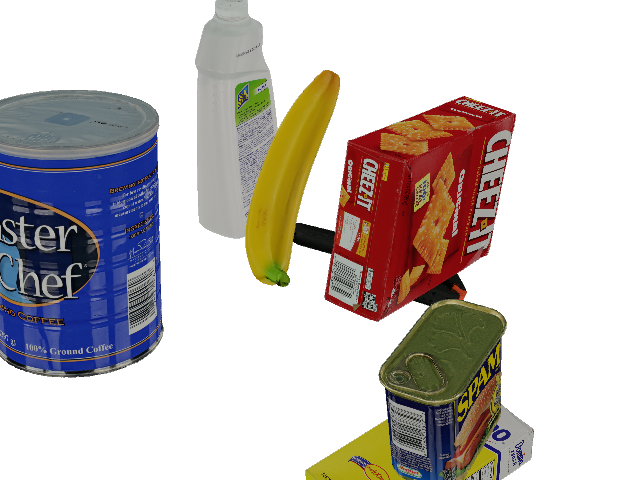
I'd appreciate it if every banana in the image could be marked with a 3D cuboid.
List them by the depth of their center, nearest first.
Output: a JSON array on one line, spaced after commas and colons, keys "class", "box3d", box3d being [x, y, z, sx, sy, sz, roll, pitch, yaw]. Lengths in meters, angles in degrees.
[{"class": "banana", "box3d": [-0.023, -0.041, 0.827, 0.037, 0.197, 0.070, 32, -34, -34]}]

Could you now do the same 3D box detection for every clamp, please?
[{"class": "clamp", "box3d": [0.076, 0.017, 1.246, 0.164, 0.036, 0.210, -21, 51, -38]}]

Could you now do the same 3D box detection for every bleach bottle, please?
[{"class": "bleach bottle", "box3d": [-0.081, -0.130, 1.067, 0.068, 0.251, 0.102, 20, 39, 24]}]

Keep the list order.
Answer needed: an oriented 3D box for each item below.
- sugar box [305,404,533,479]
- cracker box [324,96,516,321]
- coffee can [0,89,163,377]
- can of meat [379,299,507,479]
[{"class": "sugar box", "box3d": [0.084, 0.187, 0.893, 0.176, 0.048, 0.093, -29, 44, -27]}, {"class": "cracker box", "box3d": [0.101, -0.035, 1.028, 0.072, 0.164, 0.213, 24, 30, 30]}, {"class": "coffee can", "box3d": [-0.144, -0.006, 0.624, 0.103, 0.140, 0.103, 2, 25, -1]}, {"class": "can of meat", "box3d": [0.084, 0.104, 0.715, 0.058, 0.084, 0.102, 14, 39, 28]}]
